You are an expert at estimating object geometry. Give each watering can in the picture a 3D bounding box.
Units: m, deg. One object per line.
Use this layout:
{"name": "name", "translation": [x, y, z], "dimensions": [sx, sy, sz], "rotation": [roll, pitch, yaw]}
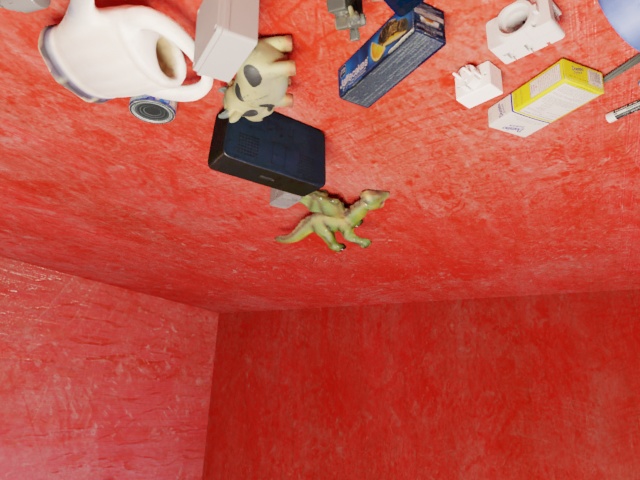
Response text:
{"name": "watering can", "translation": [-0.301, -0.288, 0.728], "dimensions": [0.224, 0.105, 0.343], "rotation": [-4, 163, 20]}

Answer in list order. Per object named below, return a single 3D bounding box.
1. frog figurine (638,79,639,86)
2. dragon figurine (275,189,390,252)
{"name": "frog figurine", "translation": [0.579, -0.206, 0.798], "dimensions": [0.122, 0.162, 0.136], "rotation": [13, 158, -33]}
{"name": "dragon figurine", "translation": [0.004, -0.072, 1.440], "dimensions": [0.409, 0.125, 0.238], "rotation": [-8, 142, 23]}
